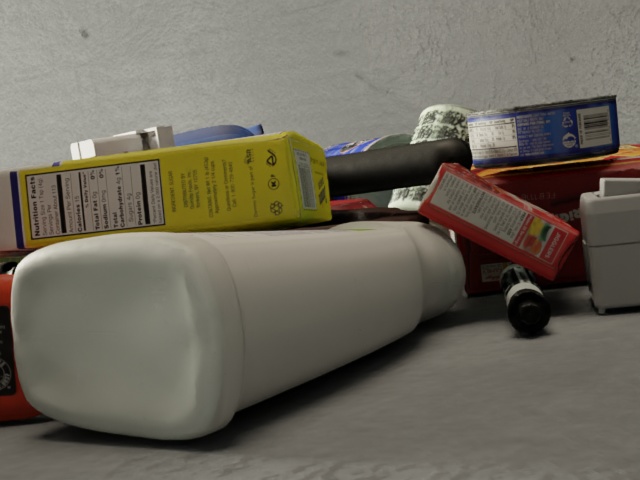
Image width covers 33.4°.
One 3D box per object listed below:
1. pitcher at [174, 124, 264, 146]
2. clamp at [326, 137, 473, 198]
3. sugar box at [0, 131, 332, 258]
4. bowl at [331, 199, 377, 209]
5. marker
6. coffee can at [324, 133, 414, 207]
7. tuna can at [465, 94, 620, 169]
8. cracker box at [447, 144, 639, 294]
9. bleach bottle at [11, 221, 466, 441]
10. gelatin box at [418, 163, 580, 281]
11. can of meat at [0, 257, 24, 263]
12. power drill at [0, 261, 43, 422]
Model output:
[{"bbox_3d":[-0.161,-0.039,1.082,0.243,0.149,0.145,-10,15,-1],"label":"pitcher"},{"bbox_3d":[-0.013,-0.037,0.679,0.210,0.036,0.164,-8,2,5],"label":"clamp"},{"bbox_3d":[-0.088,-0.019,0.530,0.176,0.048,0.093,-9,-2,10],"label":"sugar box"},{"bbox_3d":[-0.005,0.001,0.812,0.162,0.055,0.162,-7,4,0],"label":"bowl"},{"bbox_3d":[0.097,0.027,0.511,0.020,0.020,0.121,-6,4,8],"label":"marker"},{"bbox_3d":[0.049,-0.041,0.974,0.102,0.103,0.140,-8,4,-20],"label":"coffee can"},{"bbox_3d":[0.129,-0.062,0.617,0.086,0.034,0.086,-7,6,1],"label":"tuna can"},{"bbox_3d":[0.166,-0.020,0.693,0.164,0.072,0.213,-7,5,5],"label":"cracker box"},{"bbox_3d":[-0.002,0.022,0.454,0.103,0.068,0.250,-1,4,35],"label":"bleach bottle"},{"bbox_3d":[0.092,-0.011,0.545,0.073,0.030,0.089,28,8,8],"label":"gelatin box"},{"bbox_3d":[-0.191,0.010,0.670,0.057,0.102,0.084,-7,2,-8],"label":"can of meat"},{"bbox_3d":[-0.159,0.039,0.496,0.184,0.057,0.187,-7,4,4],"label":"power drill"}]
